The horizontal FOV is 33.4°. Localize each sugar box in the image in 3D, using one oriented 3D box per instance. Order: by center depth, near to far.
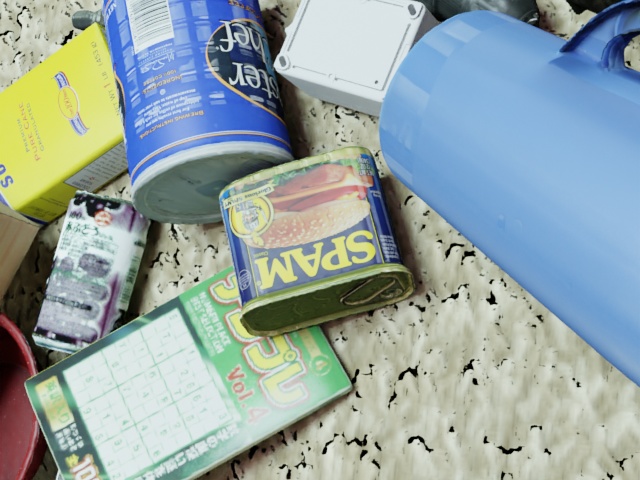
[{"bbox_3d":[-0.200,-0.065,0.756,0.176,0.048,0.093,-31,66,15],"label":"sugar box"}]

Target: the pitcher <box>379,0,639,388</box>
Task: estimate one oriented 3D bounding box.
[{"bbox_3d":[0.140,-0.030,0.507,0.149,0.144,0.243,-48,48,0],"label":"pitcher"}]

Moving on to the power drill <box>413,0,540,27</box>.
[{"bbox_3d":[0.102,-0.224,0.639,0.185,0.057,0.188,43,97,28],"label":"power drill"}]

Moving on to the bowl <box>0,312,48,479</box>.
[{"bbox_3d":[-0.236,0.123,0.721,0.162,0.055,0.162,-7,75,25],"label":"bowl"}]

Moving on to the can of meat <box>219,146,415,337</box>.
[{"bbox_3d":[-0.004,0.001,0.627,0.102,0.057,0.084,-15,67,4],"label":"can of meat"}]

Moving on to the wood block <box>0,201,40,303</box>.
[{"bbox_3d":[-0.280,0.055,0.676,0.090,0.090,0.206,28,90,28],"label":"wood block"}]

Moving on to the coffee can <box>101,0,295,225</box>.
[{"bbox_3d":[-0.077,-0.094,0.669,0.103,0.102,0.140,-20,69,21],"label":"coffee can"}]
